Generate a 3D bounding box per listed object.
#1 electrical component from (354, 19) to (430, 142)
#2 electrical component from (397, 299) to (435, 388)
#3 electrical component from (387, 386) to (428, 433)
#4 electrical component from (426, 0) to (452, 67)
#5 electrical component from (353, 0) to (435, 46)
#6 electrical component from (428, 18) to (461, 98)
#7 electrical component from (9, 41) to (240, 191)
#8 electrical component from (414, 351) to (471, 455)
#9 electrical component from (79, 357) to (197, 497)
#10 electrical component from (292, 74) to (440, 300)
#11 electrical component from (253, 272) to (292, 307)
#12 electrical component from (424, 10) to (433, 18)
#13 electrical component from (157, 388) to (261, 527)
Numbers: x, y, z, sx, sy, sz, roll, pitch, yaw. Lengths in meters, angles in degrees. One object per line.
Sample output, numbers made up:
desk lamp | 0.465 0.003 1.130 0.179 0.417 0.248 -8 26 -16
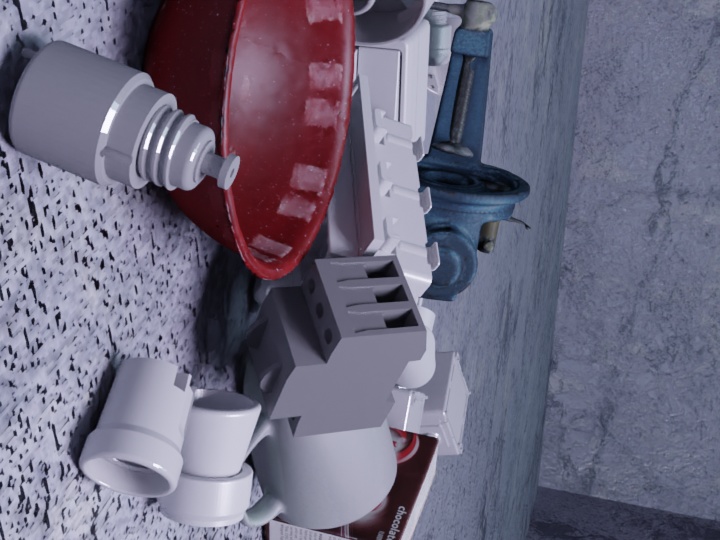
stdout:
electrical component | 0.005 -0.103 0.659 0.061 0.062 0.096 -56 151 -59
electrical component | 0.044 0.055 0.939 0.077 0.043 0.079 65 36 -65
electrical component | 0.010 0.134 0.819 0.062 0.061 0.096 34 65 -74
electrical component | 0.057 -0.195 0.861 0.035 0.035 0.061 -48 141 -65
electrical component | -0.001 -0.164 0.540 0.099 0.099 0.064 77 32 -55
electrical component | 0.079 -0.181 0.916 0.055 0.055 0.047 72 26 -60
electrical component | -0.078 -0.046 0.356 0.040 0.078 0.040 22 90 -84
electrical component | 0.064 0.131 1.016 0.096 0.061 0.061 -74 151 -47
electrical component | -0.090 0.064 0.443 0.040 0.040 0.046 78 19 -53
electrical component | 0.000 -0.034 0.581 0.078 0.063 0.121 -53 -150 42
electrical component | -0.037 0.006 0.618 0.061 0.035 0.035 -49 145 -70
electrical component | 0.050 -0.221 0.804 0.048 0.048 0.062 -61 162 -54
electrical component | -0.072 0.088 0.510 0.045 0.045 0.055 -16 114 -74
